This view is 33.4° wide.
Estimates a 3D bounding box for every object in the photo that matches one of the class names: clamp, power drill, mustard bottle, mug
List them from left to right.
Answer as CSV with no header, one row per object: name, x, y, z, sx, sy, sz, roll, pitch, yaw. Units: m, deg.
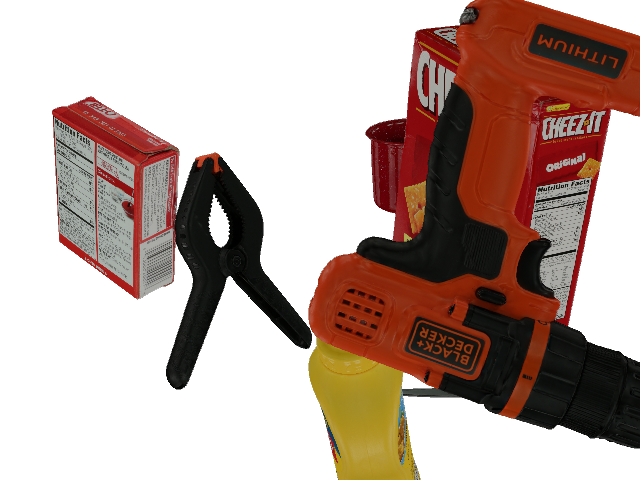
clamp,-0.080,0.024,0.997,0.164,0.210,0.036,-4,-1,-42
mustard bottle,0.029,0.112,0.674,0.058,0.191,0.096,-7,40,5
mug,0.105,-0.082,1.140,0.117,0.081,0.093,-21,29,-36
power drill,0.105,-0.008,0.503,0.184,0.188,0.057,19,6,2

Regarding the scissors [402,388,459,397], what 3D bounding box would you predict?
scissors,0.161,0.120,0.921,0.202,0.016,0.096,9,28,2

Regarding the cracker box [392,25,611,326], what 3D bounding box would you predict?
cracker box,0.128,-0.039,0.820,0.072,0.214,0.164,-12,32,-25

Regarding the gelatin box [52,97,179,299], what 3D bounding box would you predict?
gelatin box,-0.111,-0.024,0.582,0.073,0.089,0.030,31,40,32
